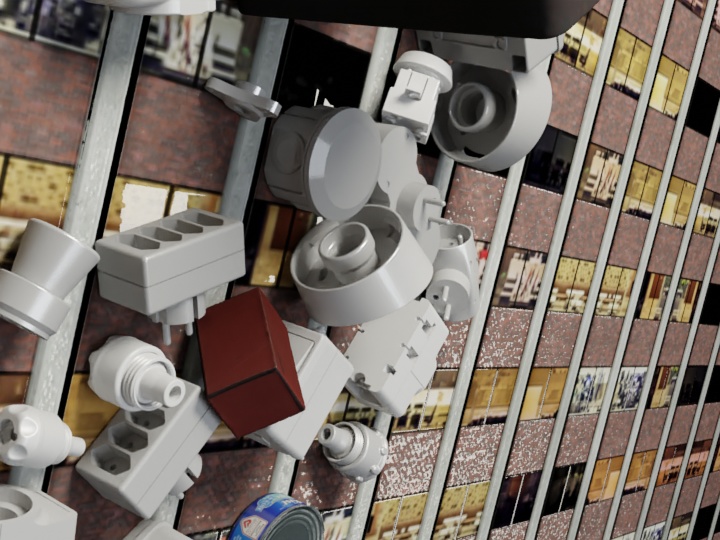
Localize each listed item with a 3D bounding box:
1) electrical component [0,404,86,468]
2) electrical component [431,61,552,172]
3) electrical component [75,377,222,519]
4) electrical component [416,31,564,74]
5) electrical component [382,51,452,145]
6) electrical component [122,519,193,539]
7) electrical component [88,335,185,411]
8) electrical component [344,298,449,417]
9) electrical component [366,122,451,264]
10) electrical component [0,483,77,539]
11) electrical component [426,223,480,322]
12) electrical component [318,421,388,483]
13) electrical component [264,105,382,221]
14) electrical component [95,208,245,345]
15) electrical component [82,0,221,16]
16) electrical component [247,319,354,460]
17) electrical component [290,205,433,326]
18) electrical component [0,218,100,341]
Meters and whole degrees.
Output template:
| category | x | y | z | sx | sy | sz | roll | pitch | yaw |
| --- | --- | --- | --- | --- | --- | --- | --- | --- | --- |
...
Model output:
| category | x | y | z | sx | sy | sz | roll | pitch | yaw |
| --- | --- | --- | --- | --- | --- | --- | --- | --- | --- |
| electrical component | -0.187 | 0.100 | 0.635 | 0.061 | 0.035 | 0.035 | 31 | 79 | -56 |
| electrical component | 0.107 | -0.131 | 0.882 | 0.064 | 0.099 | 0.099 | 3 | 101 | -47 |
| electrical component | -0.129 | 0.123 | 0.710 | 0.083 | 0.047 | 0.075 | -54 | 139 | -25 |
| electrical component | 0.094 | -0.215 | 0.818 | 0.056 | 0.109 | 0.108 | -40 | 133 | -33 |
| electrical component | 0.043 | -0.135 | 0.832 | 0.066 | 0.048 | 0.055 | 86 | 23 | -77 |
| electrical component | -0.135 | 0.236 | 0.740 | 0.078 | 0.057 | 0.113 | -45 | 136 | -34 |
| electrical component | -0.135 | 0.067 | 0.666 | 0.043 | 0.062 | 0.043 | -25 | 123 | -46 |
| electrical component | 0.029 | 0.070 | 0.897 | 0.089 | 0.050 | 0.055 | -59 | 142 | -19 |
| electrical component | 0.038 | -0.051 | 0.839 | 0.052 | 0.074 | 0.138 | -48 | 138 | -31 |
| electrical component | -0.212 | 0.158 | 0.611 | 0.089 | 0.050 | 0.055 | -6 | 108 | -52 |
| electrical component | 0.078 | 0.012 | 0.930 | 0.079 | 0.043 | 0.077 | -72 | 157 | -55 |
| electrical component | -0.010 | 0.144 | 0.883 | 0.062 | 0.048 | 0.048 | 37 | 73 | -45 |
| electrical component | -0.025 | -0.078 | 0.764 | 0.080 | 0.051 | 0.080 | -25 | 123 | -46 |
| electrical component | -0.117 | 0.010 | 0.680 | 0.083 | 0.047 | 0.075 | -25 | 123 | -46 |
| electrical component | -0.113 | -0.176 | 0.604 | 0.095 | 0.054 | 0.059 | -22 | 121 | -48 |
| electrical component | -0.054 | 0.077 | 0.779 | 0.096 | 0.062 | 0.061 | -60 | 142 | -18 |
| electrical component | 0.000 | 0.000 | 0.793 | 0.099 | 0.099 | 0.064 | -51 | 133 | -27 |
| electrical component | -0.178 | 0.006 | 0.599 | 0.055 | 0.045 | 0.045 | -63 | 143 | -14 |
